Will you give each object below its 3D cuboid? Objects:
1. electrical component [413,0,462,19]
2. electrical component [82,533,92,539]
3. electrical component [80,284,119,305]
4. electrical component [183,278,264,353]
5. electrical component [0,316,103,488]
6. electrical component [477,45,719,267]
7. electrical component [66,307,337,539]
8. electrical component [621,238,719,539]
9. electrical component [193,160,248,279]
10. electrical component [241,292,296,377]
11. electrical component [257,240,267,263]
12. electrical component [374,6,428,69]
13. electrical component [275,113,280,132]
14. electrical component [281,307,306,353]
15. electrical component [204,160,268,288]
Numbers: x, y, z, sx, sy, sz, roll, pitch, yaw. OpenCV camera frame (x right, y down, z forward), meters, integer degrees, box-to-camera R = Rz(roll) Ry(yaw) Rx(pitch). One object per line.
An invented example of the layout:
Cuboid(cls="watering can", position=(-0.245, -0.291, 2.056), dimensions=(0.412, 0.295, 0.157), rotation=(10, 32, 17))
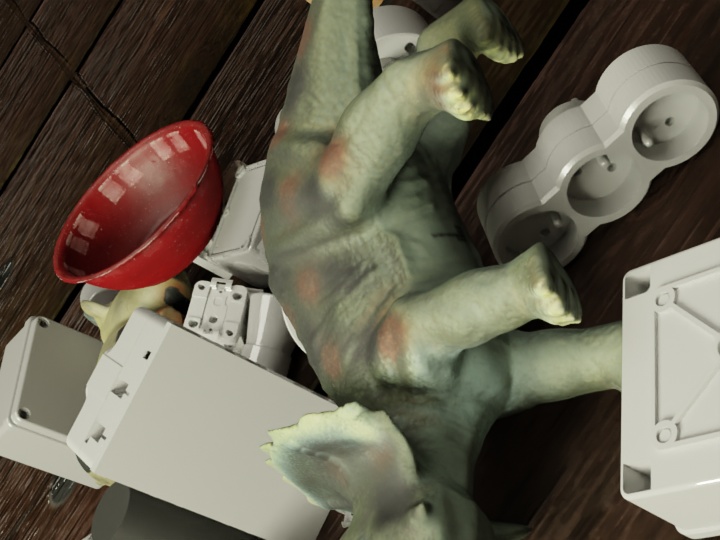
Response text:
Cuboid(cls="electrical component", position=(0.057, -0.225, 0.794), dimensions=(0.061, 0.061, 0.096), rotation=(-51, 40, 12))
Cuboid(cls="electrical component", position=(-0.146, 0.210, 0.671), dimensions=(0.060, 0.108, 0.108), rotation=(-42, 35, 16))
Cuboid(cls="electrical component", position=(-0.247, 0.026, 1.027), dimensions=(0.040, 0.040, 0.078), rotation=(-58, 31, 3))
Cuboid(cls="electrical component", position=(-0.099, 0.041, 0.774), dimensions=(0.063, 0.042, 0.081), rotation=(86, -167, -60))
Cuboid(cls="electrical component", position=(-0.240, 0.109, 0.884), dimensions=(0.056, 0.109, 0.108), rotation=(-39, 37, 34))
Cuboid(cls="electrical component", position=(0.119, -0.066, 0.575), dimensions=(0.138, 0.052, 0.073), rotation=(-44, 34, 23))
Cuboid(cls="electrical component", position=(-0.082, 0.094, 0.631), dimensions=(0.062, 0.150, 0.089), rotation=(17, 78, 57))
Cuboid(cls="electrical component", position=(0.162, 0.040, 0.423), dimensions=(0.109, 0.056, 0.108), rotation=(-25, 46, 43))
Cuboid(cls="electrical component", position=(-0.108, -0.051, 0.888), dimensions=(0.083, 0.047, 0.075), rotation=(-48, 33, 18))
Cuboid(cls="electrical component", position=(-0.063, 0.053, 0.745), dimensions=(0.044, 0.044, 0.065), rotation=(-6, 65, 53))
Cuboid(cls="electrical component", position=(-0.020, -0.010, 0.717), dimensions=(0.061, 0.061, 0.096), rotation=(-57, 31, 5))
Cuboid(cls="electrical component", position=(0.015, -0.130, 0.738), dimensions=(0.099, 0.099, 0.064), rotation=(-50, 39, 15))
Cuboid(cls="electrical component", position=(-0.021, -0.124, 0.831), dimensions=(0.077, 0.043, 0.079), rotation=(14, 76, 58))
Cuboid(cls="electrical component", position=(0.000, 0.000, 0.641), dimensions=(0.108, 0.108, 0.060), rotation=(-54, 26, 9))
Cuboid(cls="electrical component", position=(-0.062, -0.039, 0.799), dimensions=(0.062, 0.061, 0.096), rotation=(-10, 57, 51))
